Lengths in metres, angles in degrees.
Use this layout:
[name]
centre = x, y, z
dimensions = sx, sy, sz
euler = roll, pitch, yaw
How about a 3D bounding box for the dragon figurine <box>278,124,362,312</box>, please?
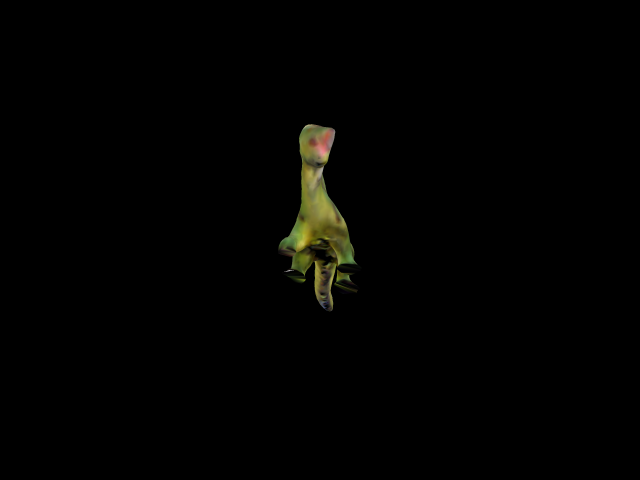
[dragon figurine]
centre = 0.003, -0.043, 0.850
dimensions = 0.122, 0.247, 0.403
euler = 0, -23, 0
